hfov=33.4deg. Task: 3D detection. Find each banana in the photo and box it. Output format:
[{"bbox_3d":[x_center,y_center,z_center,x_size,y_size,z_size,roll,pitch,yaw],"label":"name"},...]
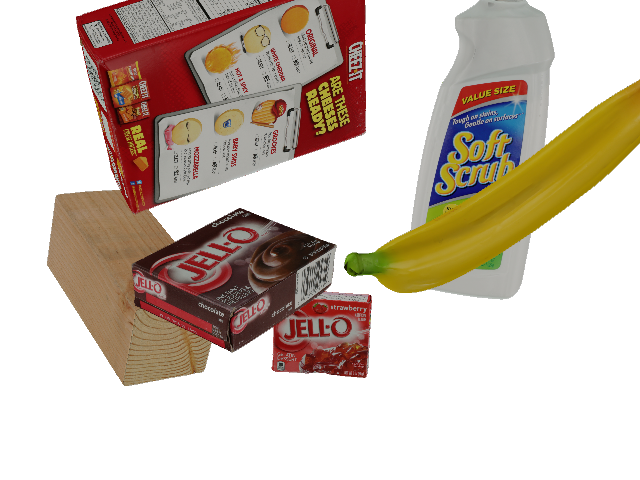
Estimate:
[{"bbox_3d":[0.106,-0.022,0.582,0.198,0.037,0.069,-32,-13,-1],"label":"banana"}]

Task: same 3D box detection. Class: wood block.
[{"bbox_3d":[-0.191,0.040,1.063,0.090,0.091,0.206,-6,35,-35],"label":"wood block"}]

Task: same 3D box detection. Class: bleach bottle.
[{"bbox_3d":[0.123,-0.083,0.831,0.103,0.251,0.068,9,23,15],"label":"bleach bottle"}]

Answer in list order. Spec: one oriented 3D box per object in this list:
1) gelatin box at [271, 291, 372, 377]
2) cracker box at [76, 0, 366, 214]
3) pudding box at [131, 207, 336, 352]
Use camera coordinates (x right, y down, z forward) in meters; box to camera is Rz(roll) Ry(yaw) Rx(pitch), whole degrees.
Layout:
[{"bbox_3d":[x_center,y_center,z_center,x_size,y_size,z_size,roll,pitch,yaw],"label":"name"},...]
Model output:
[{"bbox_3d":[0.001,0.085,0.980,0.089,0.073,0.030,4,14,5],"label":"gelatin box"},{"bbox_3d":[-0.073,-0.129,0.850,0.213,0.072,0.164,-21,-38,-15],"label":"cracker box"},{"bbox_3d":[-0.057,0.024,0.725,0.090,0.039,0.113,22,32,31],"label":"pudding box"}]
